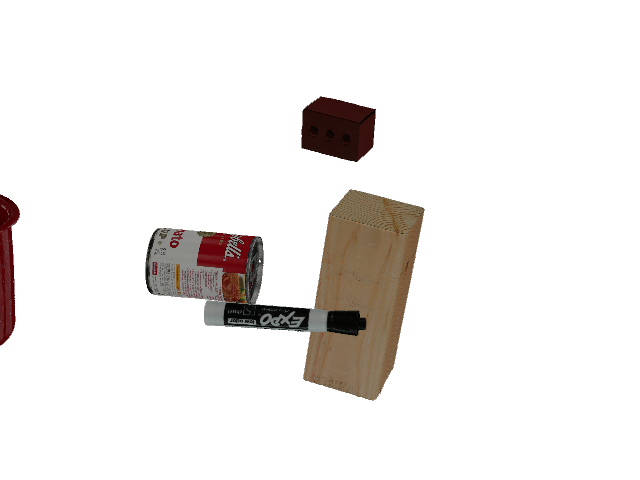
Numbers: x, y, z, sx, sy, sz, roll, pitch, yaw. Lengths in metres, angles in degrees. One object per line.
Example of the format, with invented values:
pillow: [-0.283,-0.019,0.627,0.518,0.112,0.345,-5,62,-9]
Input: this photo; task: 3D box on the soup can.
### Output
soup can: [-0.112,0.025,1.037,0.102,0.068,0.068,5,1,8]

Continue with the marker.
marker: [-0.026,0.058,0.794,0.121,0.020,0.020,3,0,8]

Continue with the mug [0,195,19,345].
mug: [-0.235,0.025,0.637,0.093,0.081,0.117,20,28,33]

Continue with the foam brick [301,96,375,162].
foam brick: [0.021,-0.136,1.292,0.078,0.053,0.051,16,32,22]

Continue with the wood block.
wood block: [0.048,0.061,1.197,0.090,0.206,0.090,15,24,13]
